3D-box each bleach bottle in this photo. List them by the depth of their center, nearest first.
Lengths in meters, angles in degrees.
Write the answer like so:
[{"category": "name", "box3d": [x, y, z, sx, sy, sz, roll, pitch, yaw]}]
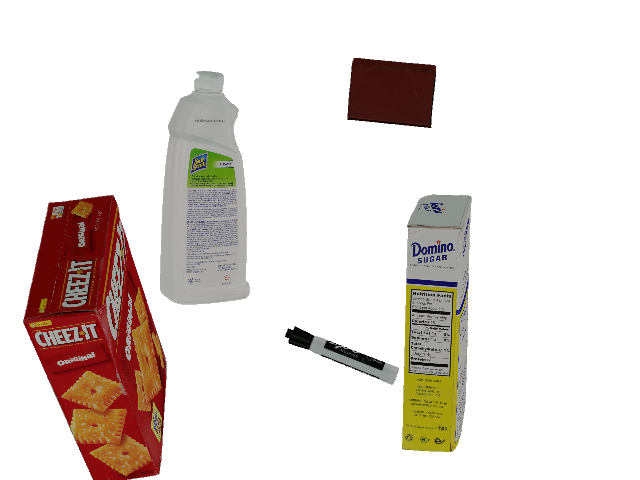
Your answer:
[{"category": "bleach bottle", "box3d": [-0.122, -0.058, 1.173, 0.102, 0.251, 0.068, -4, 19, -31]}]

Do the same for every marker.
[{"category": "marker", "box3d": [0.021, 0.117, 1.092, 0.121, 0.020, 0.020, 21, 2, 5]}]

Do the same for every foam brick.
[{"category": "foam brick", "box3d": [0.065, -0.134, 0.970, 0.078, 0.051, 0.053, 6, 17, 4]}]

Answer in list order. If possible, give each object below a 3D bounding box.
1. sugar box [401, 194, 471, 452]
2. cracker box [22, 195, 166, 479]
[{"category": "sugar box", "box3d": [0.088, 0.060, 0.804, 0.048, 0.176, 0.093, 1, 16, 12]}, {"category": "cracker box", "box3d": [-0.198, 0.091, 0.982, 0.072, 0.214, 0.164, -8, 39, 1]}]
